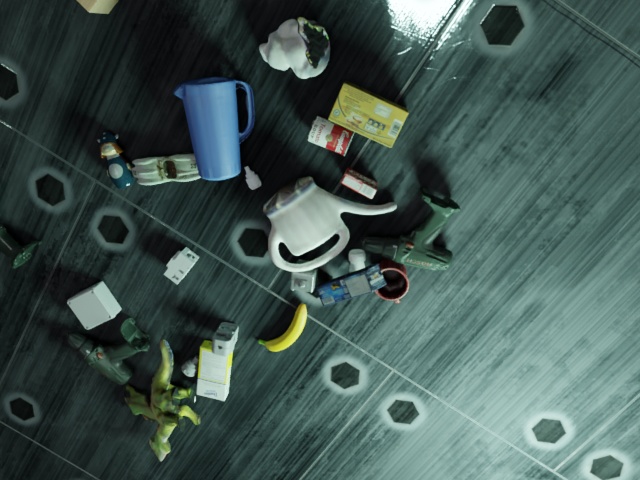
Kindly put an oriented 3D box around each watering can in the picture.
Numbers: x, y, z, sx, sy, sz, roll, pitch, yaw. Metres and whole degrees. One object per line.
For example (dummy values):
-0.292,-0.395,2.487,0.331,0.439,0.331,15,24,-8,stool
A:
0.004,-0.066,1.318,0.347,0.105,0.223,-34,101,4,watering can

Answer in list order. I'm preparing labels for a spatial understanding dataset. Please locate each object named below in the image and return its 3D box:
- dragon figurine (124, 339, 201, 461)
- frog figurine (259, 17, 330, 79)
-0.513,0.494,1.593,0.242,0.123,0.407,-8,101,20,dragon figurine
-0.058,-0.442,1.207,0.159,0.125,0.135,-3,124,48,frog figurine
